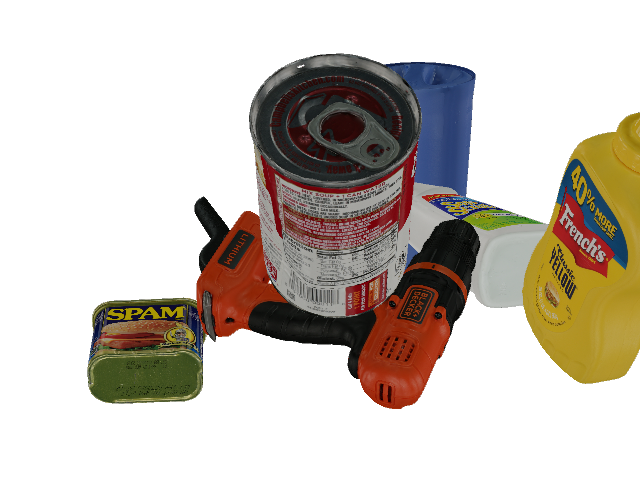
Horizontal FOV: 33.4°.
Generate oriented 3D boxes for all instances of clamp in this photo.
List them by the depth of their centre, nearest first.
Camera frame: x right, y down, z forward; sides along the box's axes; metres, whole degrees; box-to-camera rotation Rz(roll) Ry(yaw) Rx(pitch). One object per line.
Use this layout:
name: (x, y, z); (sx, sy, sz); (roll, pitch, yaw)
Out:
clamp: (-0.081, 0.003, 1.187); (0.120, 0.039, 0.171); (-10, 41, 2)

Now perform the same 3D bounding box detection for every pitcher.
pitcher: (0.118, -0.084, 1.246); (0.149, 0.243, 0.145); (-5, 23, -7)

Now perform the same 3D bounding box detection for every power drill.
power drill: (0.016, 0.032, 0.802); (0.188, 0.057, 0.184); (12, 41, 19)

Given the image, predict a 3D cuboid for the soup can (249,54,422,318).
soup can: (0.007, -0.019, 0.457); (0.068, 0.068, 0.102); (0, -35, 1)

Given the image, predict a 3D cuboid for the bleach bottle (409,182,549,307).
bleach bottle: (0.124, -0.009, 1.004); (0.102, 0.068, 0.251); (-5, 18, -25)

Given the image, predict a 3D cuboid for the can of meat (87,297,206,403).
can of meat: (-0.151, 0.096, 0.930); (0.102, 0.057, 0.084); (-2, 28, -5)

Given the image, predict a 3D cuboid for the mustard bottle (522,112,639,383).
mustard bottle: (0.174, -0.006, 0.632); (0.058, 0.096, 0.192); (-7, -41, -14)
